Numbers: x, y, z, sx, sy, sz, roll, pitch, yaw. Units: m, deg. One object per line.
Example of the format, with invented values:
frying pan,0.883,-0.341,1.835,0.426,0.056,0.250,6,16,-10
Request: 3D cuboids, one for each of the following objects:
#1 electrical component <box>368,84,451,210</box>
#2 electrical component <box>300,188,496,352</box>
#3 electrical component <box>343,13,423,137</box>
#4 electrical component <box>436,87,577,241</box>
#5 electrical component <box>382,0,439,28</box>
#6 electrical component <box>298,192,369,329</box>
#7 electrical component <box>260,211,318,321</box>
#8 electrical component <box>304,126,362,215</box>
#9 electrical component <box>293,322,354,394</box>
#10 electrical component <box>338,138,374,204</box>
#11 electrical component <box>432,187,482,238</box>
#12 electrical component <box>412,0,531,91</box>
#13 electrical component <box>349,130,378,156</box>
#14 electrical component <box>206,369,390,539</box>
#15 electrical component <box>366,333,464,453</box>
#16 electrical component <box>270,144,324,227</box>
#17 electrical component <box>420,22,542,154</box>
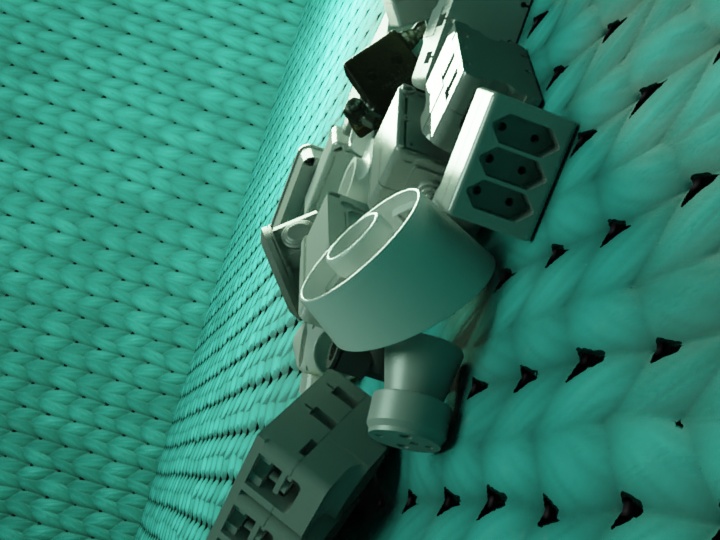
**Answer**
electrical component,0.042,-0.065,0.701,0.096,0.062,0.061,-85,17,-51
electrical component,0.017,0.003,0.602,0.099,0.064,0.099,-40,15,13
electrical component,0.032,-0.165,0.934,0.113,0.057,0.078,119,165,-44
electrical component,0.073,-0.060,0.578,0.076,0.047,0.065,-114,44,-75
electrical component,0.065,-0.191,0.794,0.047,0.083,0.075,-118,9,-75
electrical component,0.000,0.000,0.761,0.113,0.078,0.057,-95,29,-65
electrical component,-0.044,-0.004,0.854,0.080,0.051,0.080,157,90,-86
electrical component,-0.012,-0.076,0.991,0.061,0.062,0.096,-95,26,-65
electrical component,-0.027,0.080,0.855,0.077,0.043,0.079,-177,96,-75
electrical component,0.013,-0.054,0.843,0.050,0.056,0.089,-126,55,-77
electrical component,0.055,-0.028,0.650,0.061,0.035,0.035,118,166,-52
electrical component,0.075,-0.159,0.727,0.055,0.050,0.089,-134,63,-78
electrical component,0.024,-0.111,0.888,0.066,0.055,0.048,-179,107,-79
electrical component,-0.041,0.149,0.693,0.089,0.062,0.150,-39,-20,-51
electrical component,0.030,0.067,0.586,0.045,0.045,0.055,134,152,-66
electrical component,-0.039,-0.059,1.056,0.057,0.078,0.113,-110,39,-69
electrical component,0.071,-0.103,0.652,0.089,0.050,0.055,-89,20,-58
